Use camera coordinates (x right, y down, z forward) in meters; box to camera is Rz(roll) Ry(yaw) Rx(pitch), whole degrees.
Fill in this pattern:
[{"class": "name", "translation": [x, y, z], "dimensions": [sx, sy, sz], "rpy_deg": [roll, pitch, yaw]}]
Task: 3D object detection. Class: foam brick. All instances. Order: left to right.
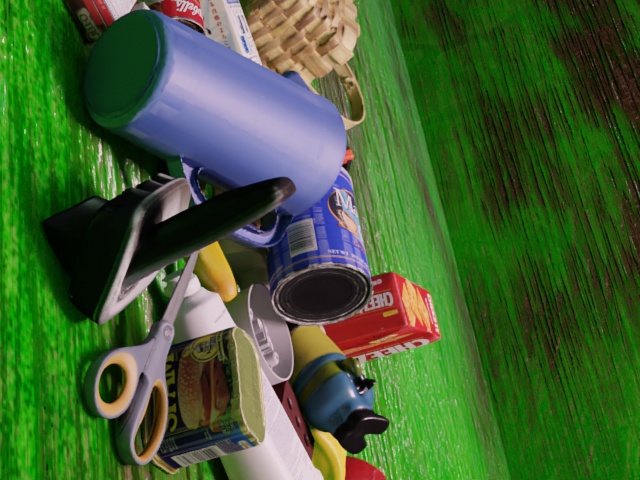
[{"class": "foam brick", "translation": [-0.044, 0.185, 1.047], "dimensions": [0.053, 0.051, 0.078], "rpy_deg": [-76, 146, -66]}]

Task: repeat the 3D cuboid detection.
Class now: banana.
[{"class": "banana", "translation": [-0.114, -0.024, 1.016], "dimensions": [0.069, 0.037, 0.198], "rpy_deg": [16, 39, -21]}]

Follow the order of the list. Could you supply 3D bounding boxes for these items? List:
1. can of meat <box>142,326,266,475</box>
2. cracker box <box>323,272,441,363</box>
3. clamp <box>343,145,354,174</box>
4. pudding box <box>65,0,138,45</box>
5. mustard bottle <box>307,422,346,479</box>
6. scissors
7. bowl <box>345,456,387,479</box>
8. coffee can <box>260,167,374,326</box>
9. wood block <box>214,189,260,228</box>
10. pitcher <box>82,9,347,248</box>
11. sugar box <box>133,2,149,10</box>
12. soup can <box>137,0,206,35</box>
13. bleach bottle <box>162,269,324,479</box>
[{"class": "can of meat", "translation": [-0.093, 0.126, 0.853], "dimensions": [0.057, 0.084, 0.102], "rpy_deg": [55, 22, -52]}, {"class": "cracker box", "translation": [0.043, 0.102, 1.271], "dimensions": [0.213, 0.164, 0.072], "rpy_deg": [31, 45, -70]}, {"class": "clamp", "translation": [-0.001, -0.108, 1.384], "dimensions": [0.120, 0.039, 0.172], "rpy_deg": [69, -22, 6]}, {"class": "pudding box", "translation": [-0.206, -0.242, 0.976], "dimensions": [0.113, 0.039, 0.090], "rpy_deg": [-82, 152, -58]}, {"class": "mustard bottle", "translation": [0.002, 0.200, 1.208], "dimensions": [0.191, 0.058, 0.096], "rpy_deg": [-78, 150, -66]}, {"class": "scissors", "translation": [-0.134, 0.070, 0.816], "dimensions": [0.096, 0.016, 0.201], "rpy_deg": [46, 41, -47]}, {"class": "bowl", "translation": [0.055, 0.323, 1.267], "dimensions": [0.162, 0.055, 0.162], "rpy_deg": [-18, 90, -77]}, {"class": "coffee can", "translation": [-0.007, 0.001, 1.085], "dimensions": [0.102, 0.103, 0.140], "rpy_deg": [56, 18, -50]}, {"class": "wood block", "translation": [-0.041, -0.016, 1.247], "dimensions": [0.206, 0.090, 0.091], "rpy_deg": [59, 19, -46]}, {"class": "pitcher", "translation": [-0.095, -0.103, 0.973], "dimensions": [0.242, 0.145, 0.149], "rpy_deg": [23, 25, -50]}, {"class": "sugar box", "translation": [-0.148, -0.153, 1.082], "dimensions": [0.176, 0.048, 0.093], "rpy_deg": [49, 26, -62]}, {"class": "soup can", "translation": [-0.159, -0.248, 1.114], "dimensions": [0.068, 0.068, 0.102], "rpy_deg": [48, 26, -60]}, {"class": "bleach bottle", "translation": [-0.075, 0.140, 0.960], "dimensions": [0.102, 0.068, 0.251], "rpy_deg": [-70, 138, -74]}]
